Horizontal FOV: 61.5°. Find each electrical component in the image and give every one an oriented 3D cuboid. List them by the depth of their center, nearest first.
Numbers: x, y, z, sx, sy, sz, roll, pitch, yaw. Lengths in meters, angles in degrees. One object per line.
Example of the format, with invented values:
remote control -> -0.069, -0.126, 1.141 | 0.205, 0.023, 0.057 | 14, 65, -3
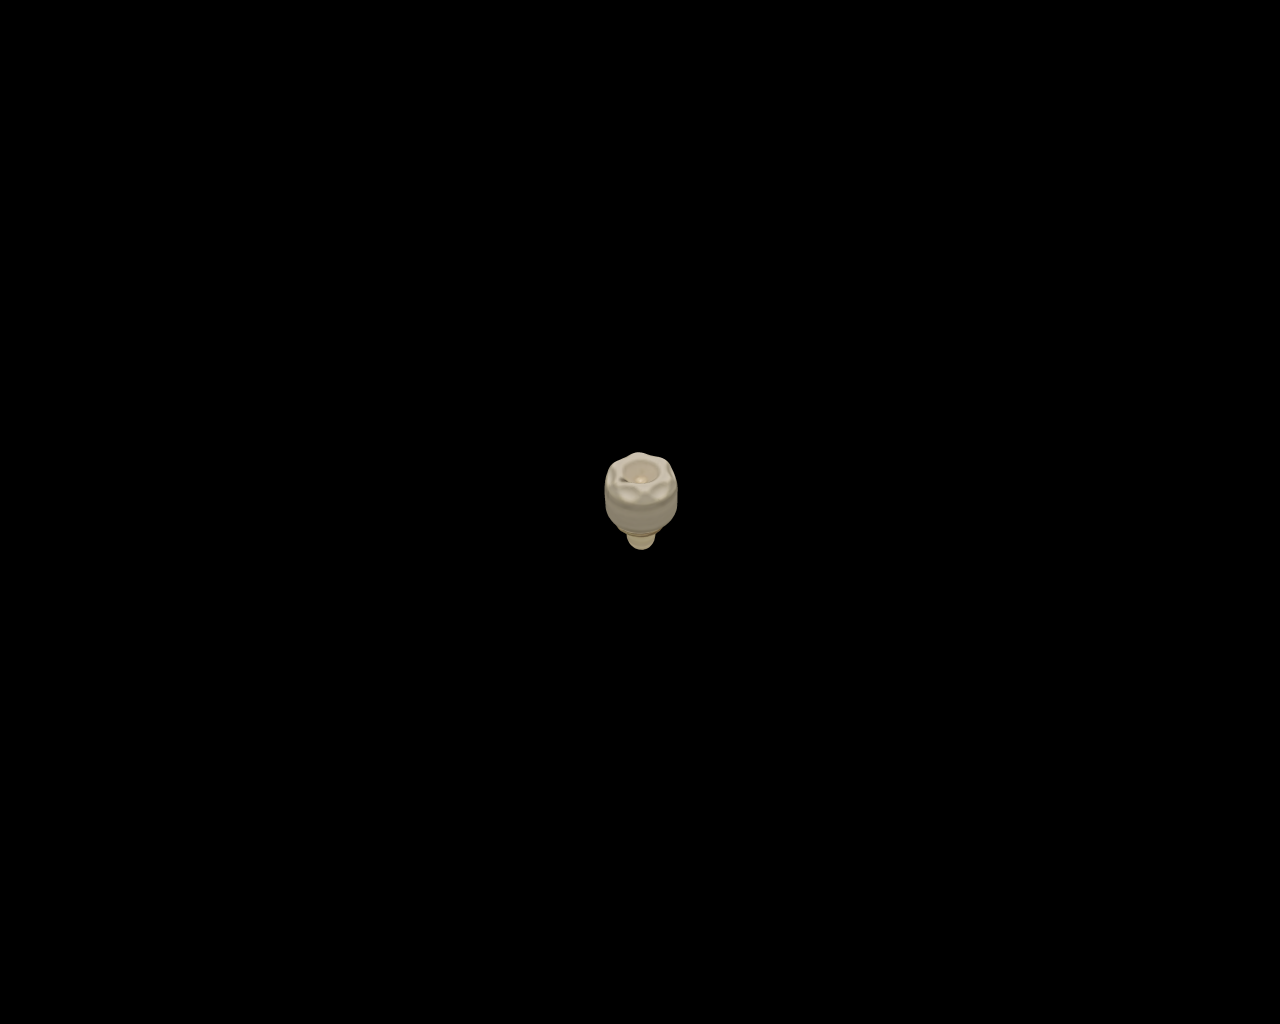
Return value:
electrical component -> 0.001, -0.003, 0.650 | 0.043, 0.062, 0.043 | 0, 43, 0
